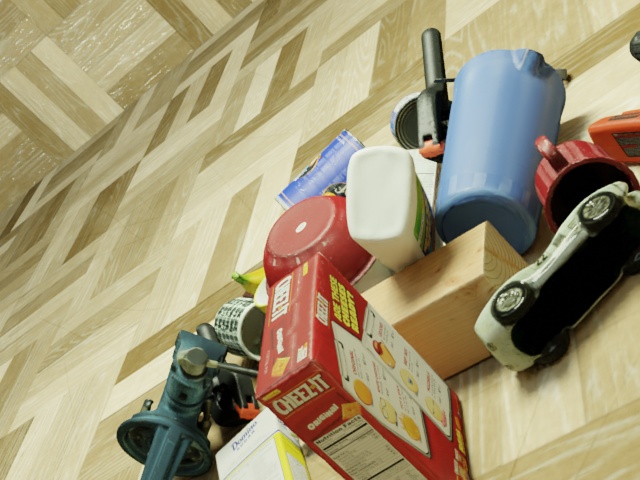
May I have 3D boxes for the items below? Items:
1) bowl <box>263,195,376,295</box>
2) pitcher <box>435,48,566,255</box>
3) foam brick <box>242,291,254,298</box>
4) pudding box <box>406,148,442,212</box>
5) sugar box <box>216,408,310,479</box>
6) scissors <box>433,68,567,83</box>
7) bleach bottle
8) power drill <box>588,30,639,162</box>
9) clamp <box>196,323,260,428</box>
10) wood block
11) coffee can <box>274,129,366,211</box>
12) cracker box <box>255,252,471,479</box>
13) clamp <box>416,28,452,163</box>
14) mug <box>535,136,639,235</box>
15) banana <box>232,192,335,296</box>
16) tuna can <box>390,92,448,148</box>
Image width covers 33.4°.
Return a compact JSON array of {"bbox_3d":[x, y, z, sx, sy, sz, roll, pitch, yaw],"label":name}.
[{"bbox_3d":[-0.008,0.001,1.206,0.162,0.055,0.162,-26,36,20],"label":"bowl"},{"bbox_3d":[0.196,-0.086,1.198,0.145,0.149,0.242,-12,39,29],"label":"pitcher"},{"bbox_3d":[-0.056,0.065,1.463,0.078,0.051,0.053,-52,23,-18],"label":"foam brick"},{"bbox_3d":[0.107,-0.062,1.336,0.090,0.039,0.113,-2,56,18],"label":"pudding box"},{"bbox_3d":[-0.060,0.256,1.137,0.093,0.048,0.176,-43,18,7],"label":"sugar box"},{"bbox_3d":[0.232,-0.201,1.316,0.096,0.016,0.201,0,7,38],"label":"scissors"},{"bbox_3d":[0.092,-0.016,1.141,0.068,0.250,0.102,-1,78,17],"label":"bleach bottle"},{"bbox_3d":[0.360,-0.165,1.110,0.187,0.057,0.185,-52,23,-17],"label":"power drill"},{"bbox_3d":[-0.126,0.175,1.346,0.172,0.039,0.120,13,99,52],"label":"clamp"},{"bbox_3d":[0.110,0.081,1.079,0.206,0.090,0.090,-33,24,29],"label":"wood block"},{"bbox_3d":[0.021,-0.071,1.499,0.140,0.102,0.103,-44,21,2],"label":"coffee can"},{"bbox_3d":[0.040,0.138,0.932,0.072,0.213,0.164,-36,23,20],"label":"cracker box"},{"bbox_3d":[0.154,-0.148,1.322,0.036,0.164,0.210,-14,34,21],"label":"clamp"},{"bbox_3d":[0.250,-0.057,1.044,0.093,0.117,0.081,-43,16,15],"label":"mug"},{"bbox_3d":[-0.037,0.017,1.404,0.037,0.069,0.197,28,54,27],"label":"banana"},{"bbox_3d":[0.140,-0.159,1.463,0.086,0.086,0.034,-43,20,6],"label":"tuna can"}]
